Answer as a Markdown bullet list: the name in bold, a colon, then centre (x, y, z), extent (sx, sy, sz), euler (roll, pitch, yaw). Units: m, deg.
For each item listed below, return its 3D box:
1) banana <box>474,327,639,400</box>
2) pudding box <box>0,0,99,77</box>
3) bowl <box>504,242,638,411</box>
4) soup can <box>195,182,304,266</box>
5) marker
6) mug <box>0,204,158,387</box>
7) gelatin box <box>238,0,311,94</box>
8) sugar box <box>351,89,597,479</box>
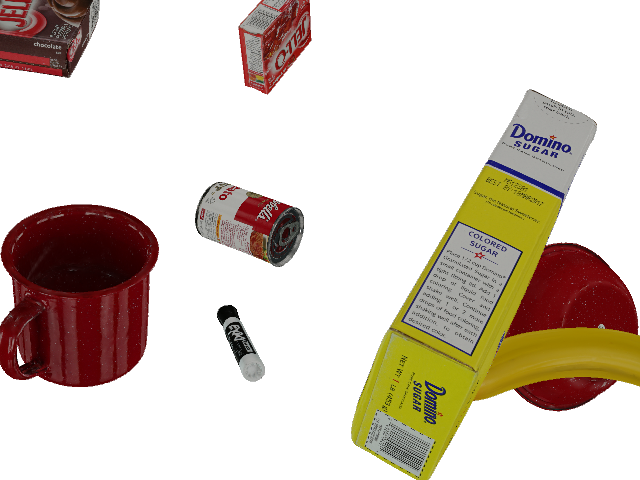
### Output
- **banana**: centre (0.185, 0.093, 0.791), extent (0.197, 0.037, 0.069), euler (2, 32, -5)
- **pudding box**: centre (-0.236, -0.179, 0.875), extent (0.090, 0.039, 0.113), euler (9, 35, -2)
- **bowl**: centre (0.243, 0.083, 0.997), extent (0.161, 0.162, 0.055), euler (0, 1, -27)
- **soup can**: centre (-0.078, -0.019, 1.175), extent (0.102, 0.068, 0.068), euler (20, 9, 27)
- **marker**: centre (-0.069, 0.084, 0.905), extent (0.020, 0.020, 0.121), euler (0, 19, -16)
- **mug**: centre (-0.154, 0.042, 0.656), extent (0.093, 0.081, 0.117), euler (21, 38, 17)
- **gelatin box**: centre (-0.040, -0.194, 1.005), extent (0.030, 0.089, 0.073), euler (23, -35, 19)
- **sugar box**: centre (0.075, 0.017, 0.499), extent (0.048, 0.093, 0.176), euler (28, 51, 12)
